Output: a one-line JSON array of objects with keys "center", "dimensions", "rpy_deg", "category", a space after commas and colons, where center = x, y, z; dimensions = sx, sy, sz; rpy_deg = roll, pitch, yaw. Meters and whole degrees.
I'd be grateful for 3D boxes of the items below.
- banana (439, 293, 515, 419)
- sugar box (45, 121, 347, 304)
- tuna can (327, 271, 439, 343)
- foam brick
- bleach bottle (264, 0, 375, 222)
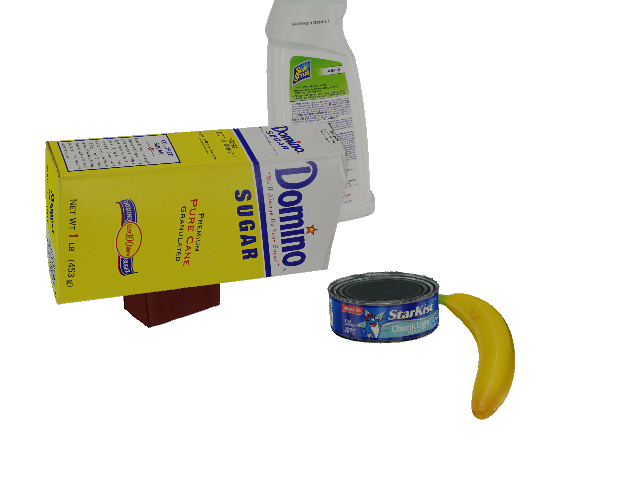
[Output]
[{"center": [0.169, 0.112, 1.118], "dimensions": [0.069, 0.037, 0.198], "rpy_deg": [-24, 33, 5], "category": "banana"}, {"center": [-0.074, -0.018, 0.643], "dimensions": [0.176, 0.093, 0.048], "rpy_deg": [-6, 39, -21], "category": "sugar box"}, {"center": [0.049, 0.051, 0.822], "dimensions": [0.086, 0.034, 0.086], "rpy_deg": [-2, 13, 0], "category": "tuna can"}, {"center": [-0.138, 0.038, 0.983], "dimensions": [0.078, 0.051, 0.053], "rpy_deg": [-17, 27, -31], "category": "foam brick"}, {"center": [0.000, -0.139, 1.010], "dimensions": [0.102, 0.251, 0.068], "rpy_deg": [-11, 31, -16], "category": "bleach bottle"}]
